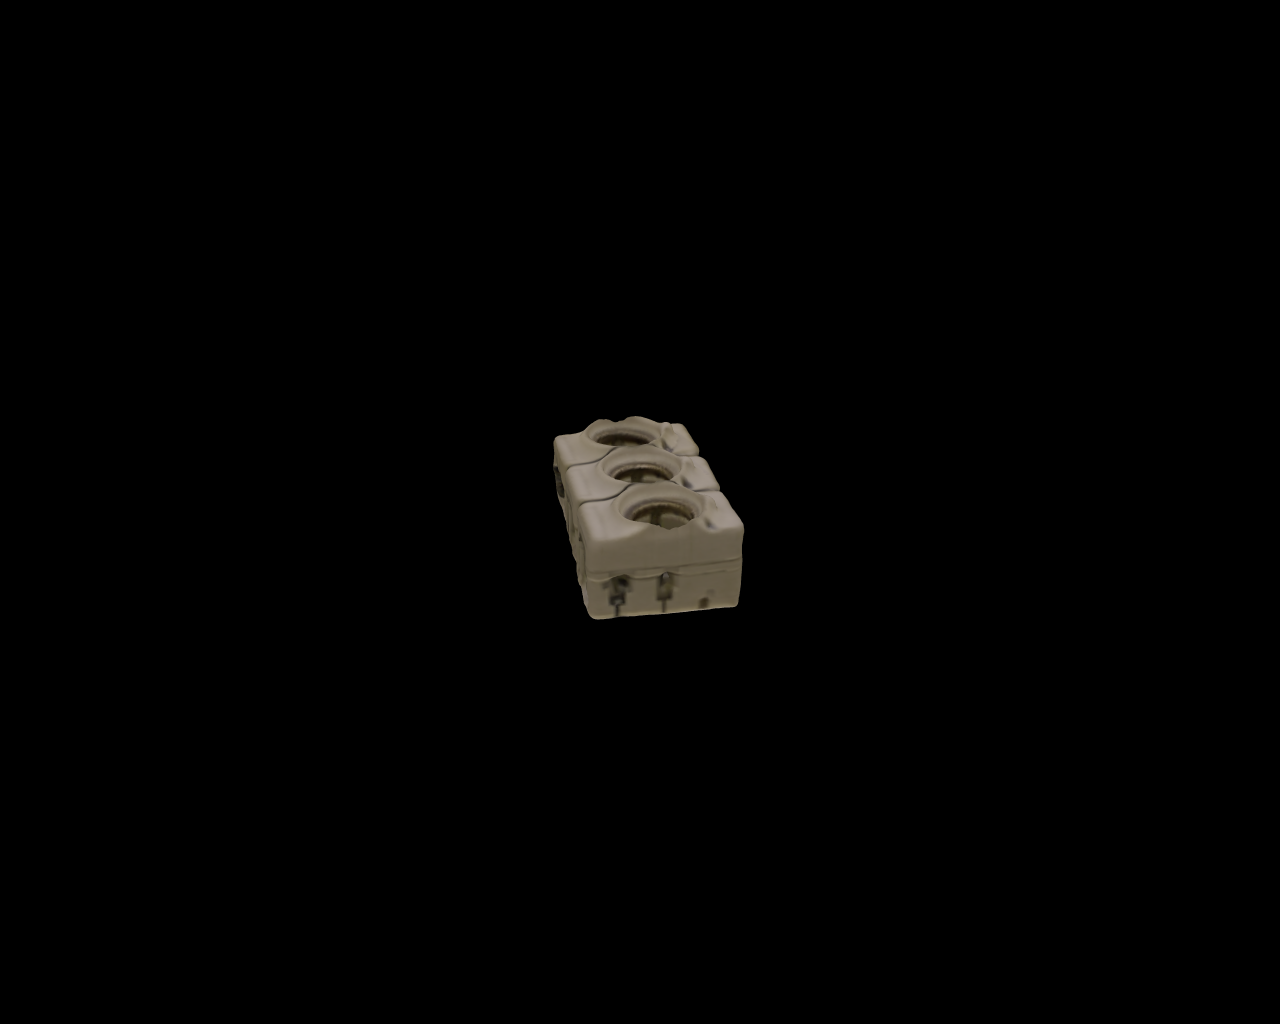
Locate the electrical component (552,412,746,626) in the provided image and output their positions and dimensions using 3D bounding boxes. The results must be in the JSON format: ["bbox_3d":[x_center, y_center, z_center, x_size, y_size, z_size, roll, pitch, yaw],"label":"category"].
[{"bbox_3d":[0.001,-0.003,0.650,0.089,0.061,0.150,-5,29,-10],"label":"electrical component"}]
